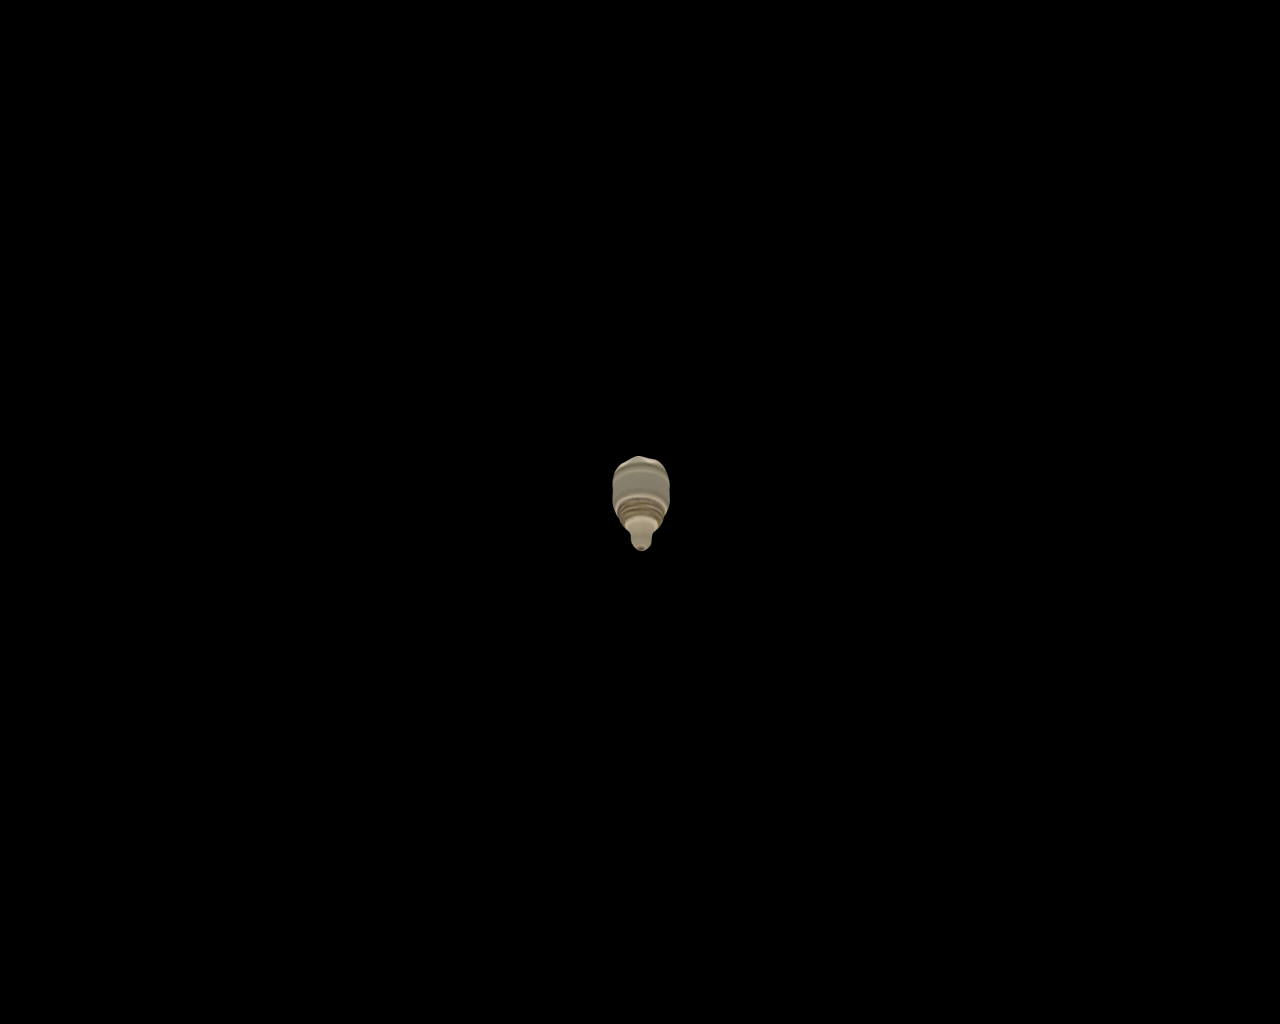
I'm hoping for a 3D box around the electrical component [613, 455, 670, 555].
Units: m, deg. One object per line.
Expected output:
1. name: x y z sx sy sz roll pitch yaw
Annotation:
1. electrical component: 0.001 -0.003 0.650 0.035 0.061 0.035 0 -36 0
